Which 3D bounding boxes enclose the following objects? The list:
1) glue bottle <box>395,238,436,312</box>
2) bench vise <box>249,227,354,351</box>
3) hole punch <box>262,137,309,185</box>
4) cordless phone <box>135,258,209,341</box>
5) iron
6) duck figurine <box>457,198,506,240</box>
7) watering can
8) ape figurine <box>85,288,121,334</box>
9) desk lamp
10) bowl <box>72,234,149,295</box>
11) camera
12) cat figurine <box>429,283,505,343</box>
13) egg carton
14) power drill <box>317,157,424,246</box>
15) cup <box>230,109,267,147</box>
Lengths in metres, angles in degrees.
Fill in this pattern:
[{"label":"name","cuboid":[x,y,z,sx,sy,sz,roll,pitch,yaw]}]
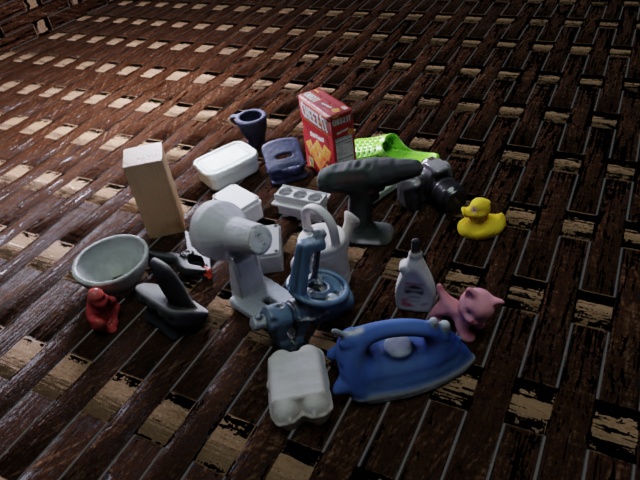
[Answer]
[{"label":"glue bottle","cuboid":[0.179,0.064,1.077,0.078,0.173,0.037,1,40,12]},{"label":"bench vise","cuboid":[-0.028,0.094,1.039,0.121,0.220,0.208,22,48,32]},{"label":"hole punch","cuboid":[-0.093,-0.212,1.530,0.109,0.091,0.101,-15,39,-8]},{"label":"cordless phone","cuboid":[-0.305,0.091,1.119,0.147,0.185,0.094,21,47,31]},{"label":"iron","cuboid":[0.139,0.180,0.967,0.258,0.142,0.118,-10,39,-2]},{"label":"duck figurine","cuboid":[0.357,-0.054,1.261,0.104,0.086,0.077,-4,39,5]},{"label":"watering can","cuboid":[0.009,0.003,1.165,0.100,0.194,0.173,12,43,23]},{"label":"ape figurine","cuboid":[-0.445,0.137,1.162,0.076,0.092,0.078,16,45,27]},{"label":"desk lamp","cuboid":[-0.148,0.036,1.136,0.202,0.214,0.118,27,50,35]},{"label":"bowl","cuboid":[-0.451,0.066,1.264,0.167,0.075,0.167,-5,39,4]},{"label":"camera","cuboid":[0.271,-0.126,1.352,0.143,0.101,0.136,-20,40,-15]},{"label":"cat figurine","cuboid":[0.264,0.118,1.040,0.127,0.118,0.067,25,49,34]},{"label":"egg carton","cuboid":[-0.037,0.247,0.973,0.107,0.069,0.150,-11,39,-3]},{"label":"power drill","cuboid":[0.112,-0.091,1.251,0.229,0.209,0.076,5,41,16]},{"label":"cup","cuboid":[-0.207,-0.326,1.686,0.117,0.095,0.092,8,42,20]}]
